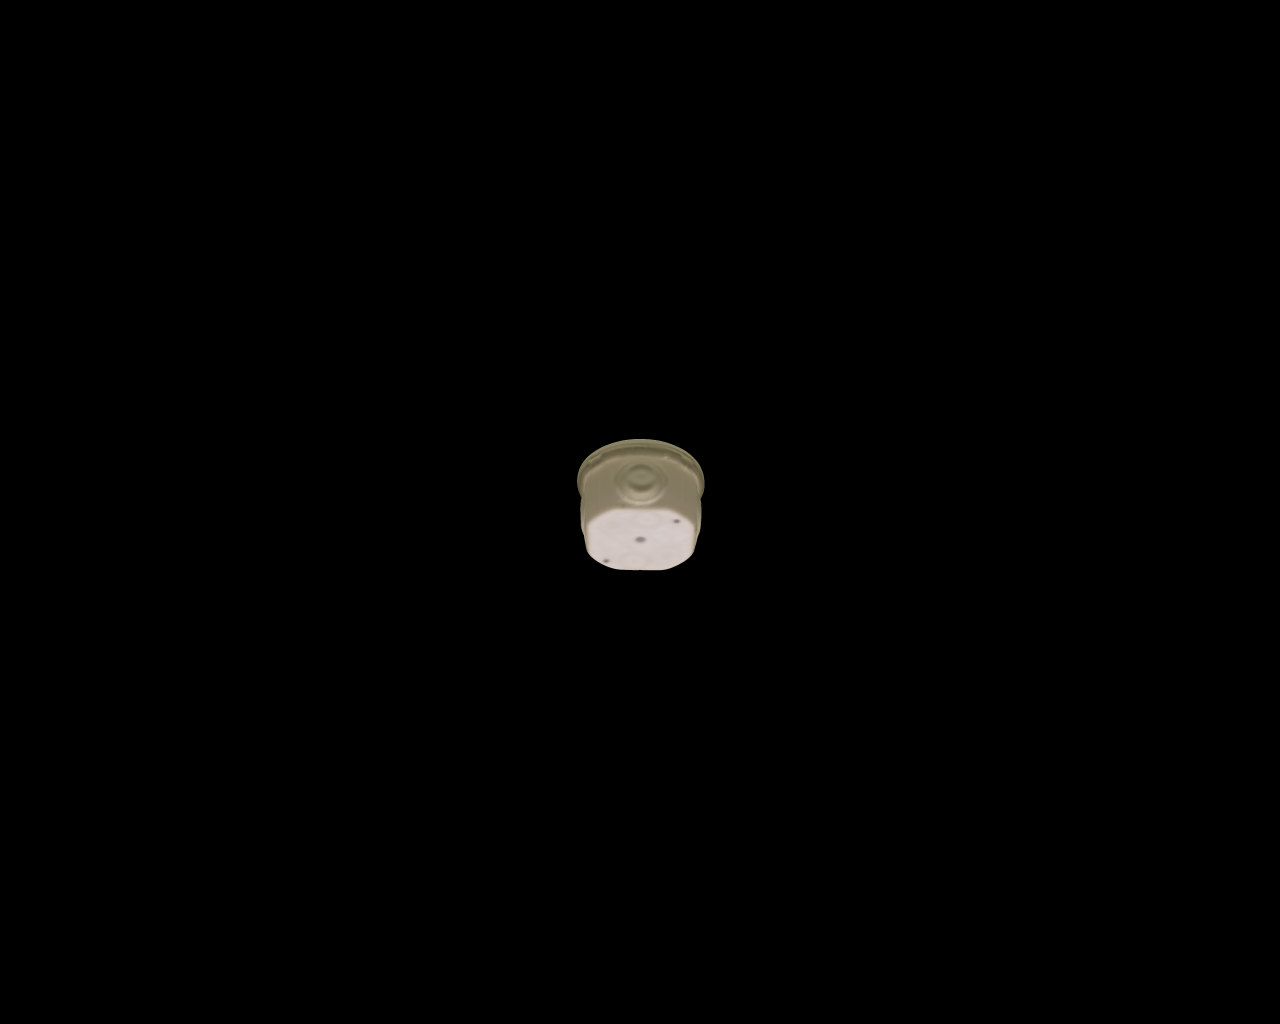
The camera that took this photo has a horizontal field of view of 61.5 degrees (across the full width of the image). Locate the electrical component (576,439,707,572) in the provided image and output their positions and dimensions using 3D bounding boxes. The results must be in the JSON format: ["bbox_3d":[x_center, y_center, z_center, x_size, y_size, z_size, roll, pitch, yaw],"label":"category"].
[{"bbox_3d":[0.001,-0.003,0.650,0.080,0.051,0.080,0,-37,0],"label":"electrical component"}]
